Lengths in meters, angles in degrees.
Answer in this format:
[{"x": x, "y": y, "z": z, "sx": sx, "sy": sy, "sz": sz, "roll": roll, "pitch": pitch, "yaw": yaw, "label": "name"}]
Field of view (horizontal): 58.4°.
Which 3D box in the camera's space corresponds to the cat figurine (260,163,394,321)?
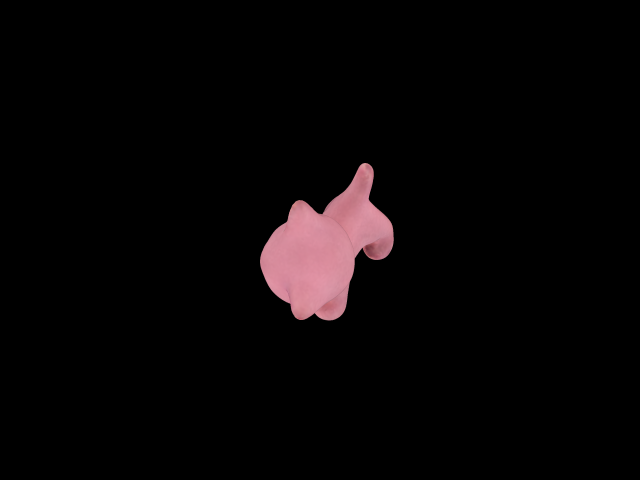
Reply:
[{"x": 0.004, "y": 0.001, "z": 0.400, "sx": 0.067, "sy": 0.118, "sz": 0.128, "roll": 30, "pitch": 67, "yaw": 15, "label": "cat figurine"}]
